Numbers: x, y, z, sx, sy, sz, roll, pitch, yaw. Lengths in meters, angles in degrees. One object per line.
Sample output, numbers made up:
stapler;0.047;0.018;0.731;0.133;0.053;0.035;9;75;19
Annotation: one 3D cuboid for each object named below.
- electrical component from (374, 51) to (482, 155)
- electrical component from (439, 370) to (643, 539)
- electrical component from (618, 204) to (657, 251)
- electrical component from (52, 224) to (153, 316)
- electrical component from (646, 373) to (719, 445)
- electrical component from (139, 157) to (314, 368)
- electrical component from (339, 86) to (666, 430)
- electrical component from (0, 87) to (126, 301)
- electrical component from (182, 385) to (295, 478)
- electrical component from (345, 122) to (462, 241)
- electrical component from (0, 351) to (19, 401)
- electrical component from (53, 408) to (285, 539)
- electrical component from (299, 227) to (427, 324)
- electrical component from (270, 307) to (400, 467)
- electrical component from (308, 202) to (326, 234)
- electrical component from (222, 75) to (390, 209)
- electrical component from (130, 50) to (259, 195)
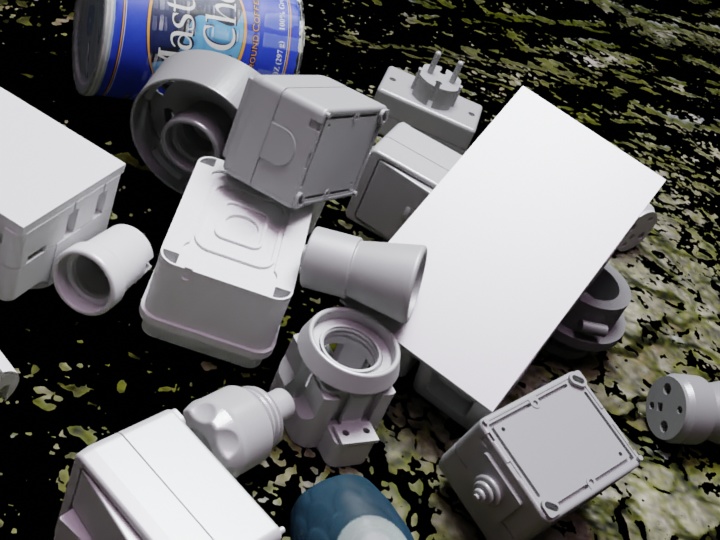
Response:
electrical component;0.057;-0.137;0.850;0.083;0.075;0.047;24;36;-1
electrical component;0.090;0.107;0.576;0.096;0.061;0.061;-20;67;-38
electrical component;0.200;-0.048;0.847;0.045;0.045;0.055;-11;50;-39
electrical component;-0.142;-0.002;0.601;0.040;0.040;0.046;30;31;7
electrical component;0.217;0.090;0.686;0.055;0.045;0.045;7;40;-22
electrical component;-0.076;-0.005;0.627;0.078;0.057;0.113;19;37;-7
electrical component;0.085;-0.007;0.654;0.105;0.060;0.186;36;68;12
electrical component;-0.223;-0.056;0.602;0.150;0.061;0.089;31;37;9
electrical component;-0.060;0.078;0.544;0.043;0.043;0.062;42;38;22
electrical component;0.035;-0.053;0.746;0.096;0.061;0.061;30;37;8
electrical component;-0.192;0.044;0.517;0.046;0.040;0.040;45;41;17
electrical component;-0.092;0.111;0.469;0.096;0.061;0.061;43;40;23
electrical component;0.000;0.000;0.588;0.065;0.044;0.044;15;35;9
electrical component;-0.012;0.058;0.585;0.058;0.057;0.078;-1;43;-31
electrical component;-0.039;-0.051;0.713;0.040;0.046;0.040;15;38;-12
electrical component;-0.031;-0.081;0.646;0.061;0.061;0.096;30;21;20
electrical component;-0.096;-0.094;0.697;0.099;0.099;0.064;26;42;3
